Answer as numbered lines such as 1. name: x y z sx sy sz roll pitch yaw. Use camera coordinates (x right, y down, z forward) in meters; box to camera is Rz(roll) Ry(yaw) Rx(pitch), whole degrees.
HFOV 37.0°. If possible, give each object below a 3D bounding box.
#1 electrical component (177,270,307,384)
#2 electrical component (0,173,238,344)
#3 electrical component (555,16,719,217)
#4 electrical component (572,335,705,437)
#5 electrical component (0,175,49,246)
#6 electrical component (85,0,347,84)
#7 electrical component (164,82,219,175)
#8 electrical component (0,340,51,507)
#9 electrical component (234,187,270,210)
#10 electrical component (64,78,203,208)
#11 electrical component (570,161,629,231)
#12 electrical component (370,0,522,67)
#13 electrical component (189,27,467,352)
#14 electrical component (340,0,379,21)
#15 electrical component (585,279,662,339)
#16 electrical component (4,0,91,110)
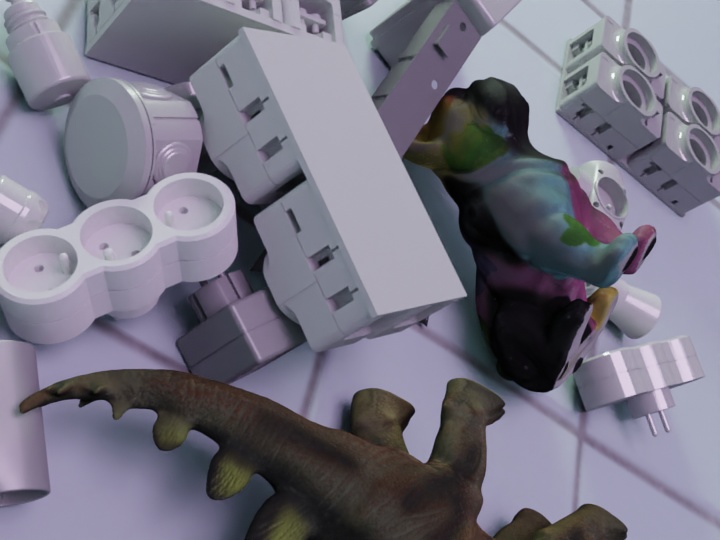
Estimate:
1. electrical component: -0.079 0.025 0.652 0.047 0.066 0.076 -24 84 -45
2. electrical component: -0.134 0.002 0.613 0.138 0.073 0.052 -24 57 -21
3. electrical component: 0.286 -0.153 1.065 0.186 0.060 0.105 34 50 -23
4. electrical component: 0.239 0.102 0.895 0.138 0.052 0.073 -6 72 -42
5. electrical component: -0.207 -0.038 0.596 0.061 0.035 0.035 33 50 -21
6. electrical component: -0.096 -0.170 0.722 0.150 0.089 0.061 13 60 -36
7. electrical component: -0.108 -0.089 0.695 0.055 0.055 0.047 -5 76 -42
8. electrical component: -0.198 0.078 0.536 0.079 0.043 0.077 4 66 -39
9. electrical component: -0.062 -0.087 0.743 0.064 0.042 0.081 -19 82 -48
10. electrical component: -0.137 -0.074 0.644 0.051 0.080 0.080 -8 74 -48
11. electrical component: 0.195 -0.065 0.951 0.079 0.044 0.077 35 49 -22
12. electrical component: 0.079 -0.215 0.885 0.056 0.109 0.108 52 45 -11
13. electrical component: -0.022 -0.049 0.663 0.105 0.060 0.186 -8 70 -56
14. electrical component: -0.017 -0.222 0.813 0.048 0.100 0.099 58 43 -19
15. electrical component: 0.222 0.026 0.930 0.065 0.044 0.044 30 51 -20
16. electrical component: -0.195 -0.134 0.653 0.040 0.040 0.078 -21 83 -45
